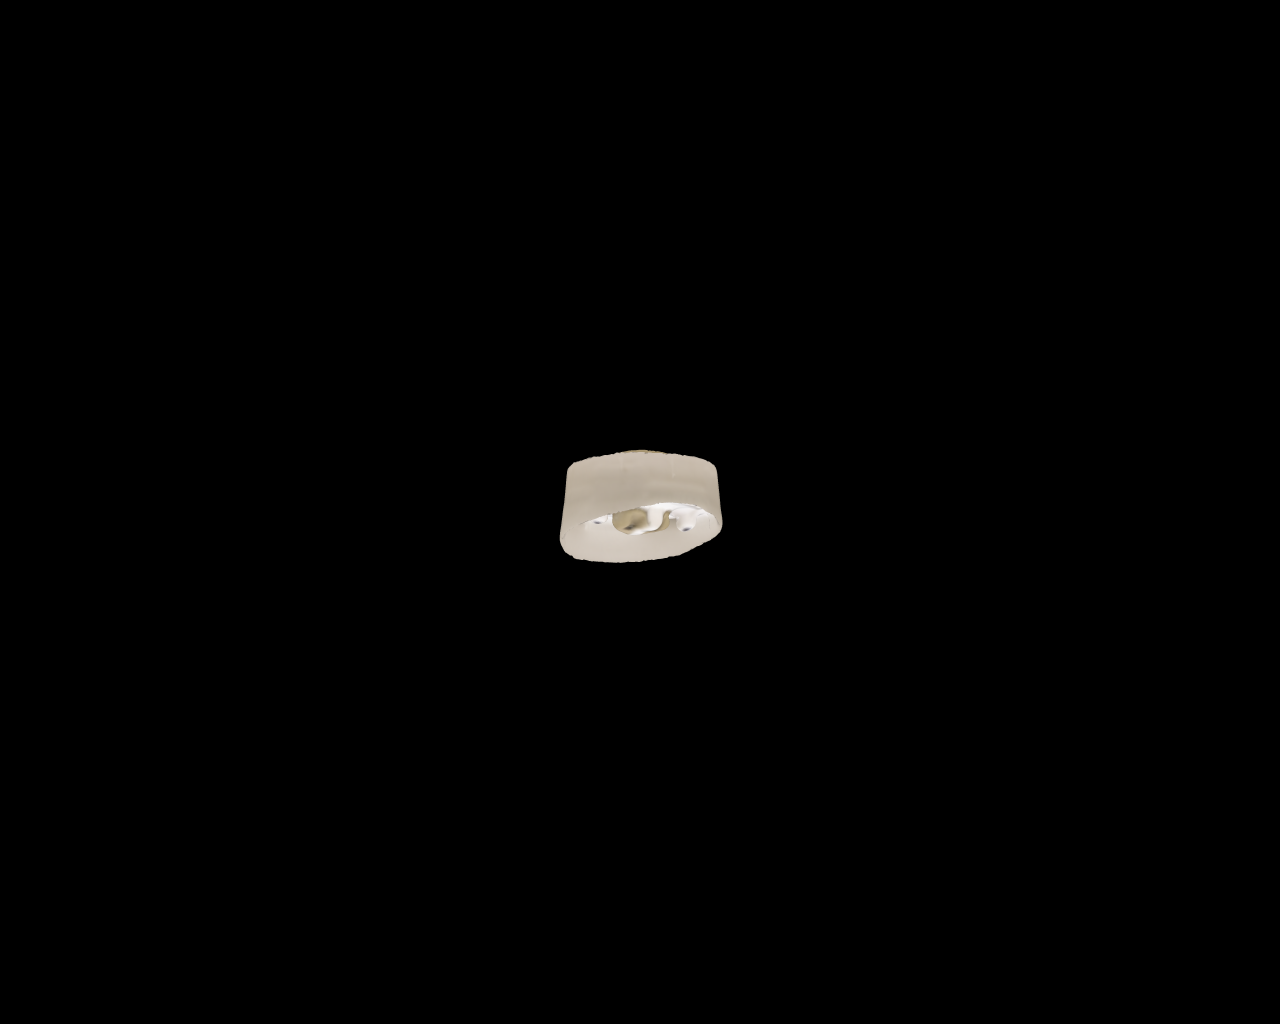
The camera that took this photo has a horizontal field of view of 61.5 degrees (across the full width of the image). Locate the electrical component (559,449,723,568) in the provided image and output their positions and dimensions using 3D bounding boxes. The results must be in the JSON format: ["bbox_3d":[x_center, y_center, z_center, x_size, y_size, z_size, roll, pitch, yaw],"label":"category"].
[{"bbox_3d":[0.001,-0.003,0.650,0.099,0.064,0.099,0,-9,0],"label":"electrical component"}]
